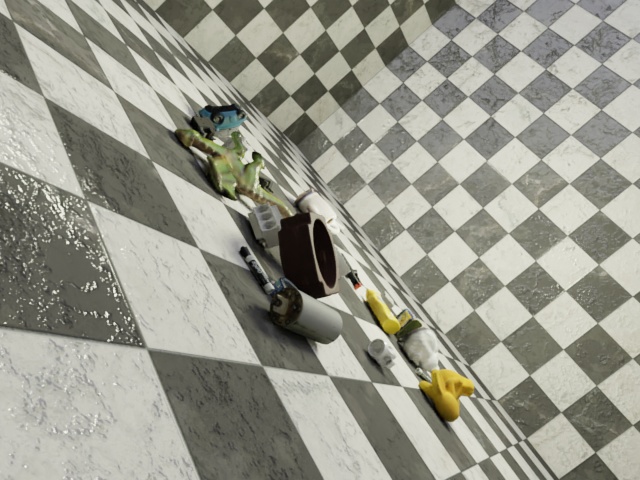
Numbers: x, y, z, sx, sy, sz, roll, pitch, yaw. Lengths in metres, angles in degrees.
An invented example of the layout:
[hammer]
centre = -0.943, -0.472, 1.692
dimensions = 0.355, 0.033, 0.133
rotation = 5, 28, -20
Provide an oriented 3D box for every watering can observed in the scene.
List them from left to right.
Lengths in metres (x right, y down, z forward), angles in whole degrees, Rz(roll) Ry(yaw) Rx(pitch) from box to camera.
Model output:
[watering can]
centre = 0.007, -0.109, 2.169
dimensions = 0.225, 0.103, 0.348
rotation = 50, 10, 8

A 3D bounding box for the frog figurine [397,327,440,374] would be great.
[frog figurine]
centre = 0.364, 0.392, 1.795
dimensions = 0.138, 0.120, 0.162
rotation = -4, 56, -38

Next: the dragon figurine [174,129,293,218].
[dragon figurine]
centre = -0.226, -0.159, 1.392
dimensions = 0.409, 0.120, 0.247
rotation = 46, 25, -4
